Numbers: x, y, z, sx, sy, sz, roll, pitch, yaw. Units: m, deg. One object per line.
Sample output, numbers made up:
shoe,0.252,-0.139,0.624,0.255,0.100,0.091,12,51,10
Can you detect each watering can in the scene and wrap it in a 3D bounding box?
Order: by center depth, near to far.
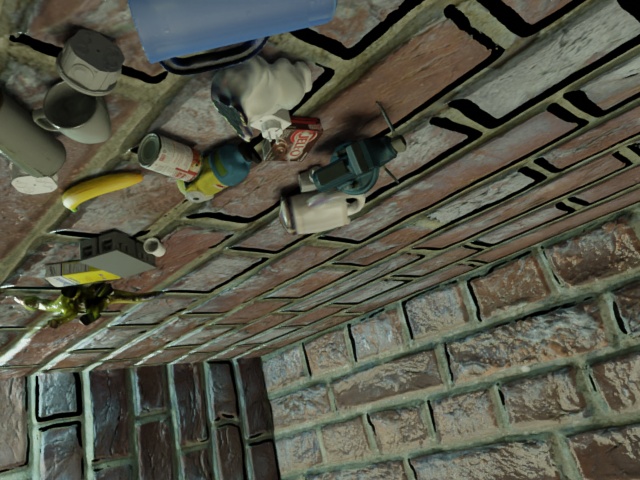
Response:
watering can,0.004,-0.068,1.356,0.224,0.105,0.344,-11,169,-4

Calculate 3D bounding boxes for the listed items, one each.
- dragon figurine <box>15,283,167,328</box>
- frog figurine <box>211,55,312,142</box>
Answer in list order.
dragon figurine,-0.693,0.175,1.565,0.411,0.122,0.243,-2,-176,-25
frog figurine,-0.093,-0.252,0.836,0.161,0.124,0.135,-47,153,-13
